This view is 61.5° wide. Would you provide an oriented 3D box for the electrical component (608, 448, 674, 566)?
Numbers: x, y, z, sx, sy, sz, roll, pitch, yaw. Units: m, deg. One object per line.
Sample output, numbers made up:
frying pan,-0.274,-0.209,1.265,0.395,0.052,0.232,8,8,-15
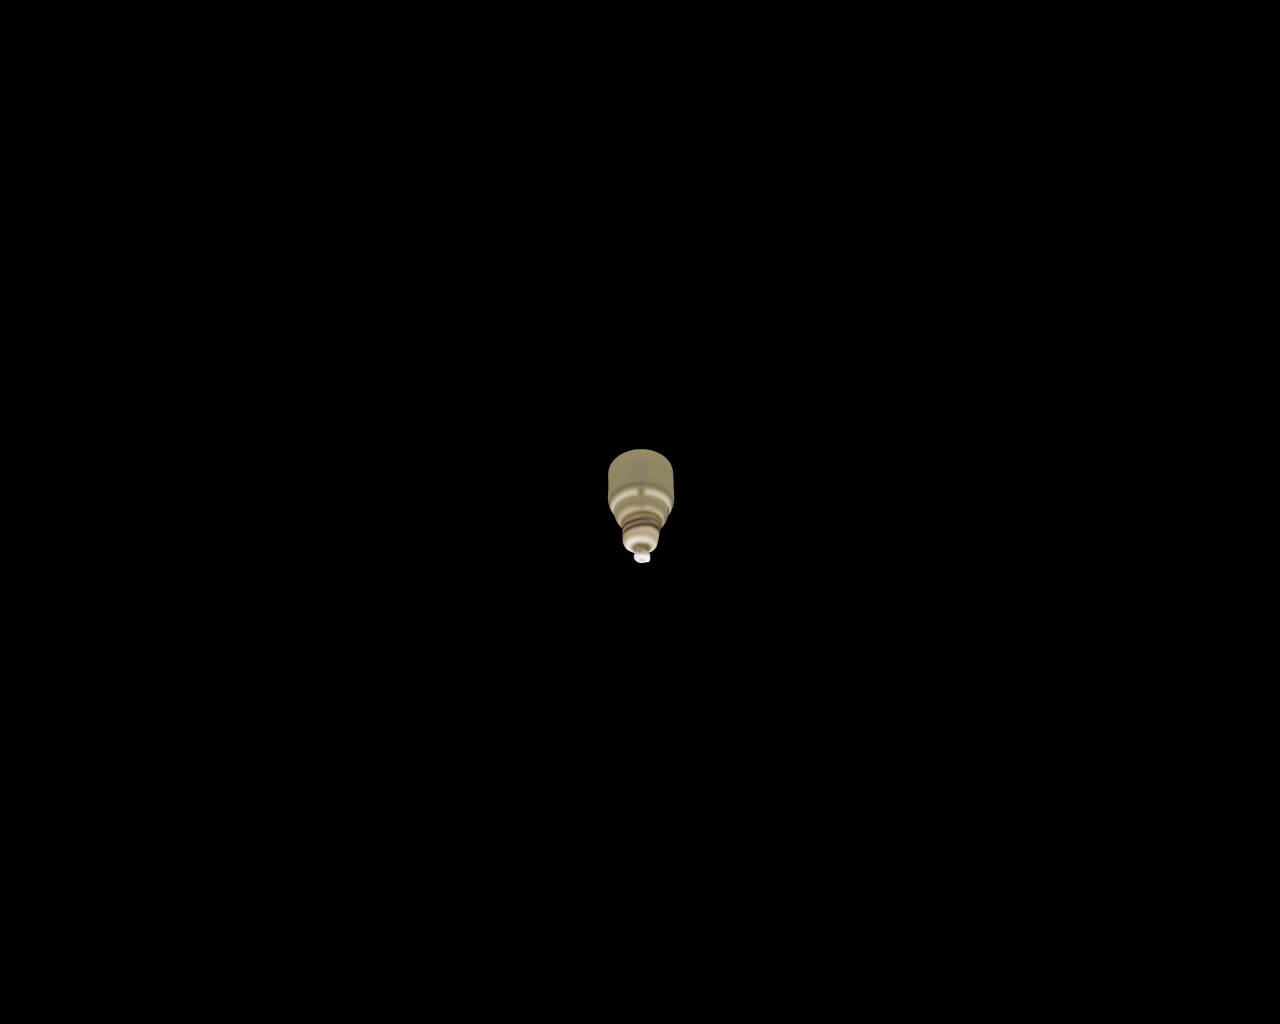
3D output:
electrical component,0.001,-0.003,0.650,0.040,0.078,0.040,0,-38,0
